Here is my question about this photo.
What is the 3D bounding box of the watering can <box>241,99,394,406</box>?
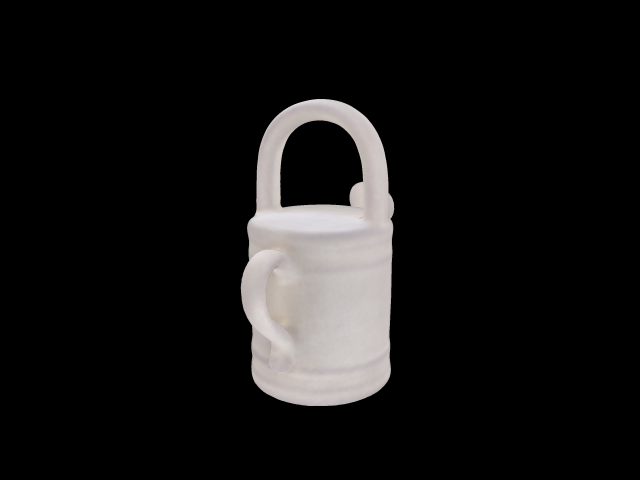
[{"bbox_3d":[0.002,0.001,0.401,0.101,0.194,0.173,2,14,6],"label":"watering can"}]
